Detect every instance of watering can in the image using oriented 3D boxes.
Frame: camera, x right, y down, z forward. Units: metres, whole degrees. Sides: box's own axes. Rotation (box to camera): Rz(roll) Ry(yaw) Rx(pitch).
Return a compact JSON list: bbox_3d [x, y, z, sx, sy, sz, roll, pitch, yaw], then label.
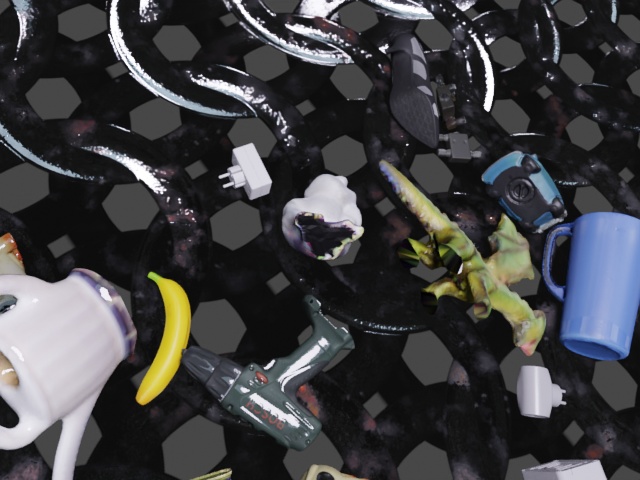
[{"bbox_3d":[-0.340,0.187,0.682,0.228,0.104,0.342,-44,125,-50],"label":"watering can"}]

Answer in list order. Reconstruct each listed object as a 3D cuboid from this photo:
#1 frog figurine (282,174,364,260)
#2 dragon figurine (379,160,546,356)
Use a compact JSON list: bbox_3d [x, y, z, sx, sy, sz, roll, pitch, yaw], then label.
[{"bbox_3d":[0.003,-0.045,0.890,0.137,0.120,0.163,-1,33,-4],"label":"frog figurine"},{"bbox_3d":[0.277,0.016,0.927,0.244,0.120,0.415,-12,72,-35],"label":"dragon figurine"}]
